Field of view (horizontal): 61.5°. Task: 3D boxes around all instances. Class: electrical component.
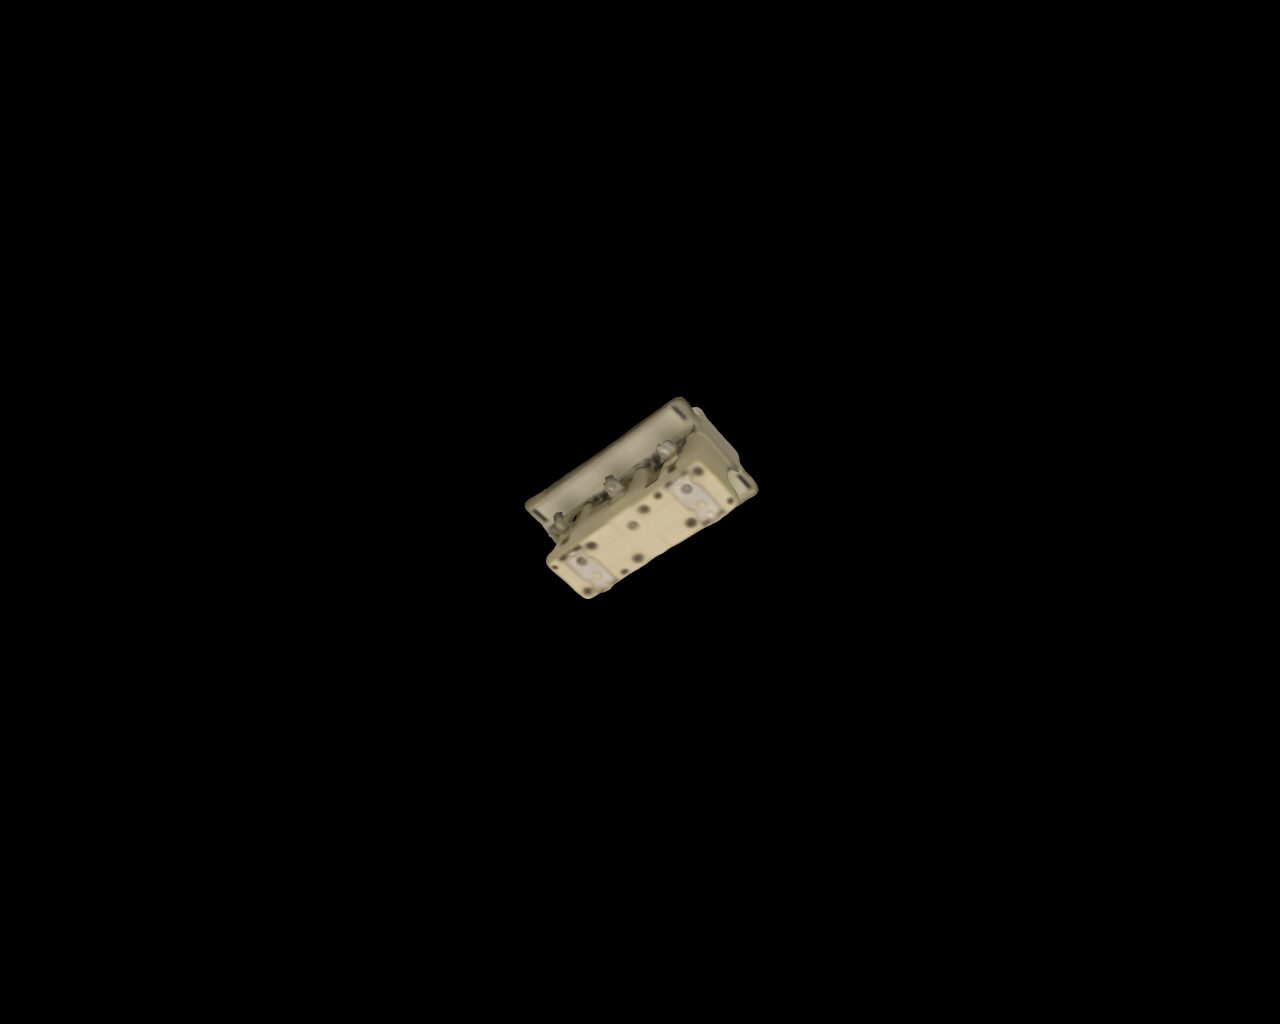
[{"bbox_3d":[0.001,-0.003,0.650,0.121,0.078,0.063,-33,29,21],"label":"electrical component"}]
